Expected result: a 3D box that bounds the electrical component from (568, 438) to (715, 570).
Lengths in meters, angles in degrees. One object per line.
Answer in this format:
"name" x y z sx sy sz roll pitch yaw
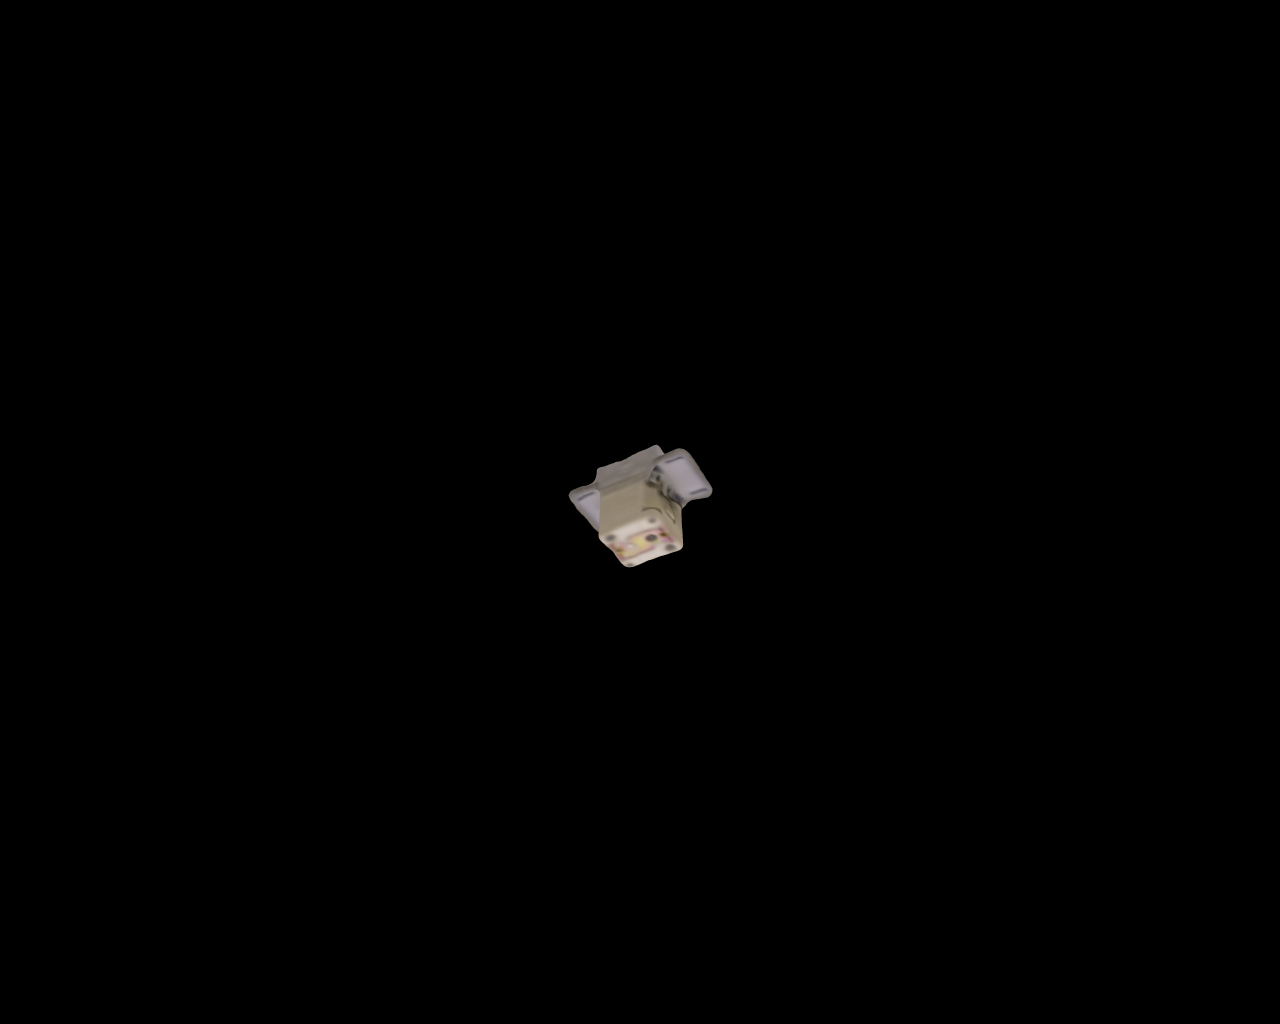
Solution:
"electrical component" 0.001 -0.003 0.650 0.081 0.064 0.042 -22 -49 21
